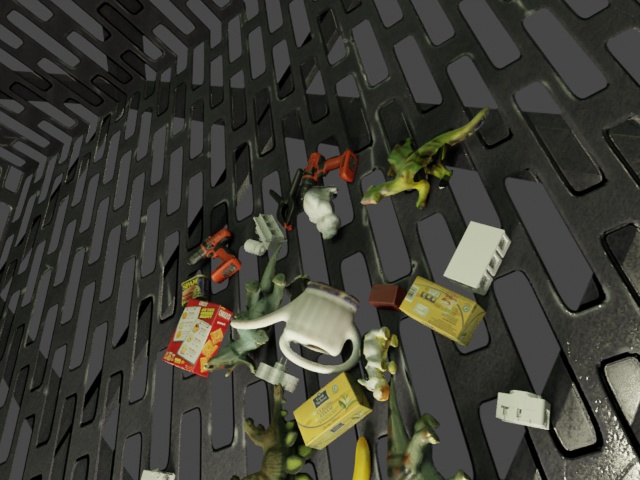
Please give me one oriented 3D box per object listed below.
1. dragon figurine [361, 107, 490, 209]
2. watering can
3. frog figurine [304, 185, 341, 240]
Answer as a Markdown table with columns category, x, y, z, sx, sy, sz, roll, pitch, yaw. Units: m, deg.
| category | x | y | z | sx | sy | sz | roll | pitch | yaw |
| --- | --- | --- | --- | --- | --- | --- | --- | --- | --- |
| dragon figurine | 0.276 | -0.238 | 1.459 | 0.410 | 0.120 | 0.246 | -47 | 36 | 1 |
| watering can | -0.041 | 0.205 | 1.343 | 0.349 | 0.102 | 0.228 | 21 | 65 | 13 |
| frog figurine | 0.005 | -0.078 | 1.554 | 0.135 | 0.122 | 0.162 | 144 | 135 | -64 |
